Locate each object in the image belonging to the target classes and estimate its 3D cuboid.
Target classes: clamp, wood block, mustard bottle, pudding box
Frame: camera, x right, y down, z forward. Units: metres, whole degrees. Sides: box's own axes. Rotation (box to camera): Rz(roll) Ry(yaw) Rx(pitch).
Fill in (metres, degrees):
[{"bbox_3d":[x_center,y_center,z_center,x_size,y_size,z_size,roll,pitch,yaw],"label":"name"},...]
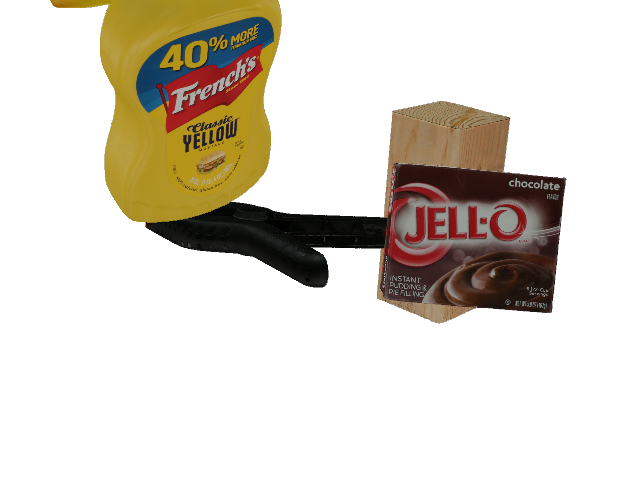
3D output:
[{"bbox_3d":[-0.052,-0.005,0.838,0.210,0.036,0.164,9,13,17],"label":"clamp"},{"bbox_3d":[0.127,-0.031,1.115,0.090,0.206,0.090,21,26,39],"label":"wood block"},{"bbox_3d":[-0.067,-0.095,0.561,0.096,0.058,0.192,-20,-35,-24],"label":"mustard bottle"},{"bbox_3d":[0.100,-0.003,0.705,0.113,0.090,0.039,4,8,0],"label":"pudding box"}]

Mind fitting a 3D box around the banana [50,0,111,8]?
[{"bbox_3d":[-0.126,-0.209,0.882,0.198,0.069,0.037,11,-41,15],"label":"banana"}]
